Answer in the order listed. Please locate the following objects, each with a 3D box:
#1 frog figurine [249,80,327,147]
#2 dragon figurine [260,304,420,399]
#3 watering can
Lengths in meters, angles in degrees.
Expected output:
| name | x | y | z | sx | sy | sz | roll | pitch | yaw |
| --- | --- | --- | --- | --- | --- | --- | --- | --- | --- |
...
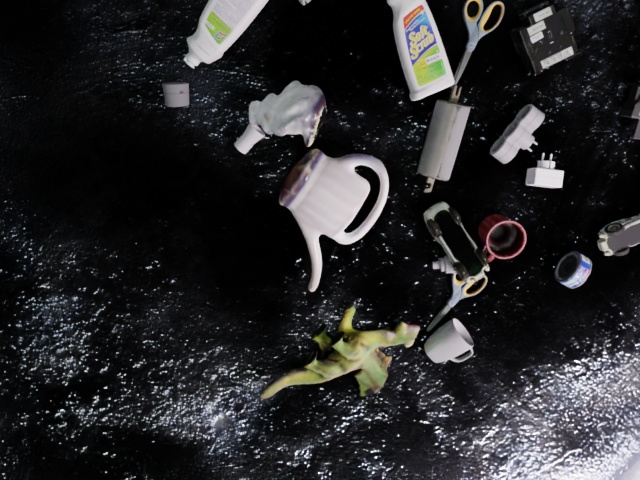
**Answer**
| name | x | y | z | sx | sy | sz | roll | pitch | yaw |
| --- | --- | --- | --- | --- | --- | --- | --- | --- | --- |
| frog figurine | -0.071 | -0.283 | 1.104 | 0.159 | 0.121 | 0.139 | 20 | 73 | 1 |
| dragon figurine | 0.071 | 0.320 | 1.288 | 0.407 | 0.124 | 0.240 | -41 | 111 | 11 |
| watering can | 0.004 | -0.059 | 1.171 | 0.223 | 0.105 | 0.345 | 33 | 102 | -9 |
